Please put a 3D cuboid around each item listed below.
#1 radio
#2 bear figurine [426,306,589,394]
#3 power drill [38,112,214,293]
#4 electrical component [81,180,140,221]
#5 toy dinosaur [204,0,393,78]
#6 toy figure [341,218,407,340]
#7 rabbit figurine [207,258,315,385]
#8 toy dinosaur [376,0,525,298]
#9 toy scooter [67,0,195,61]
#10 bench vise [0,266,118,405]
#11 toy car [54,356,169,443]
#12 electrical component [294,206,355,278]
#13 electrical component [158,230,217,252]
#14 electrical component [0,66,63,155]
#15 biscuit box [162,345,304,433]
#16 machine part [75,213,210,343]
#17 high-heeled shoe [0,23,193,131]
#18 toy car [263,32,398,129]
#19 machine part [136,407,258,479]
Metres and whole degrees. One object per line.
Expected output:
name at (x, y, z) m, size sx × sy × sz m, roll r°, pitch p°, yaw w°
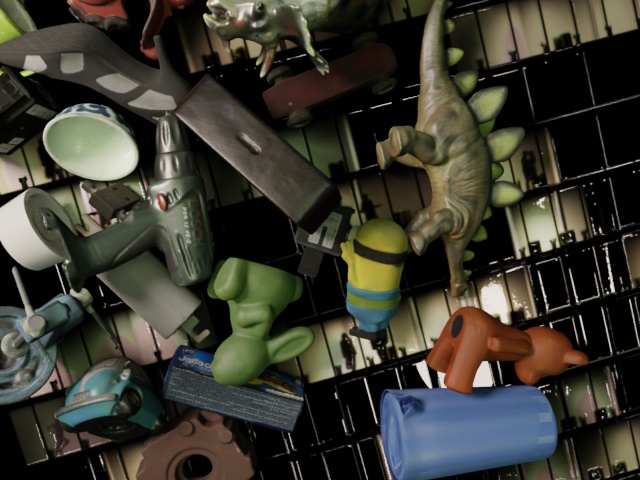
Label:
radio at (-0.076, -0.107, 0.718) m, size 0.230 × 0.131 × 0.073 m, roll 43°, pitch 91°, yaw 10°
bear figurine at (0.281, 0.175, 0.806) m, size 0.196 × 0.120 × 0.132 m, roll 22°, pitch 96°, yaw -12°
power drill at (-0.245, -0.035, 0.697) m, size 0.207 × 0.086 × 0.231 m, roll -21°, pitch 99°, yaw -33°
electrical component at (-0.289, -0.056, 0.762) m, size 0.094 × 0.063 × 0.021 m, roll 38°, pitch 122°, yaw 4°
toy dinosaur at (0.042, -0.353, 0.724) m, size 0.405 × 0.131 × 0.191 m, roll -37°, pitch 142°, yaw -31°
toy figure at (0.083, 0.057, 0.788) m, size 0.089 × 0.082 × 0.180 m, roll 3°, pitch 100°, yaw 19°
rabbit figurine at (-0.096, 0.124, 0.769) m, size 0.159 × 0.121 × 0.170 m, roll 19°, pitch 78°, yaw -27°
toy dinosaur at (0.187, -0.136, 0.781) m, size 0.199 × 0.105 × 0.470 m, roll -15°, pitch 105°, yaw -11°
toy scooter at (-0.265, -0.319, 0.737) m, size 0.184 × 0.075 × 0.135 m, roll 4°, pitch 92°, yaw -9°
bench vise at (-0.361, 0.121, 0.678) m, size 0.223 × 0.240 × 0.129 m, roll -30°, pitch 89°, yaw -44°
toy car at (-0.284, 0.218, 0.759) m, size 0.109 × 0.161 × 0.103 m, roll -19°, pitch 57°, yaw 12°
electrical component at (-0.002, -0.002, 0.799) m, size 0.075 × 0.048 × 0.119 m, roll 22°, pitch 91°, yaw -6°
electrical component at (-0.200, -0.006, 0.782) m, size 0.078 × 0.045 × 0.102 m, roll -42°, pitch 96°, yaw -2°
electrical component at (-0.427, -0.161, 0.715) m, size 0.134 × 0.115 × 0.058 m, roll -38°, pitch 95°, yaw -3°
biscuit box at (-0.126, 0.219, 0.795) m, size 0.203 × 0.059 × 0.062 m, roll 18°, pitch 105°, yaw -6°
machine part at (-0.254, 0.058, 0.767) m, size 0.079 × 0.079 × 0.243 m, roll -45°, pitch 98°, yaw 0°
high-heeled shoe at (-0.298, -0.209, 0.735) m, size 0.249 × 0.086 × 0.145 m, roll -1°, pitch 134°, yaw -1°
toy car at (0.016, -0.229, 0.779) m, size 0.202 × 0.053 × 0.089 m, roll -25°, pitch 90°, yaw -6°
machine part at (-0.183, 0.342, 0.806) m, size 0.179 × 0.056 × 0.179 m, roll 0°, pitch 96°, yaw -5°
